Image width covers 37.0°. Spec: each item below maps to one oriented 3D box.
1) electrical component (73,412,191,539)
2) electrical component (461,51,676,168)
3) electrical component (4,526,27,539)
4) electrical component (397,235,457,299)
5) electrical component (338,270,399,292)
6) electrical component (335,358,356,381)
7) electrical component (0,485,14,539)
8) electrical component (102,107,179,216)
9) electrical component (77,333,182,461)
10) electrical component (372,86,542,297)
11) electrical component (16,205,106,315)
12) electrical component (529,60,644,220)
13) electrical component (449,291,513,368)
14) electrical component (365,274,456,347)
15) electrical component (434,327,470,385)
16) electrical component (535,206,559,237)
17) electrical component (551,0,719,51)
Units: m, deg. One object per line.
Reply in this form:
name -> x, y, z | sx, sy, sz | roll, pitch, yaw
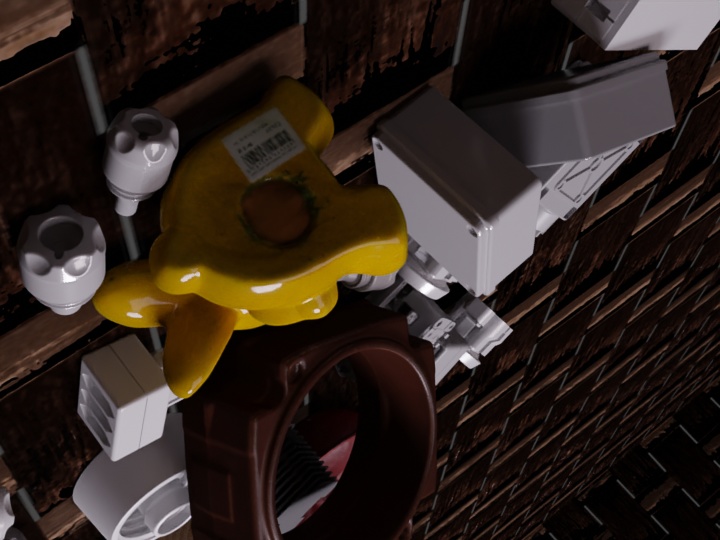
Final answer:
electrical component -> -0.157, 0.168, 0.825 | 0.108, 0.060, 0.108 | -35, 156, -18
electrical component -> 0.145, -0.109, 0.755 | 0.109, 0.056, 0.109 | -22, -167, -38
electrical component -> -0.252, 0.210, 0.775 | 0.040, 0.040, 0.046 | -32, 149, -23
electrical component -> 0.060, -0.014, 0.857 | 0.057, 0.058, 0.078 | -51, 156, 13
electrical component -> 0.000, 0.000, 0.814 | 0.061, 0.035, 0.035 | -8, 140, -49
electrical component -> 0.008, 0.067, 0.933 | 0.062, 0.043, 0.043 | -27, 153, -35
electrical component -> -0.253, 0.156, 0.672 | 0.062, 0.043, 0.043 | -3, 136, -54
electrical component -> -0.113, -0.051, 0.542 | 0.035, 0.035, 0.061 | -23, 154, -38
electrical component -> -0.139, 0.076, 0.707 | 0.077, 0.047, 0.065 | -26, 152, -34
electrical component -> 0.065, -0.051, 0.733 | 0.056, 0.109, 0.108 | -40, 157, -13
electrical component -> -0.153, 0.000, 0.555 | 0.043, 0.043, 0.062 | -29, 156, -28
electrical component -> 0.174, -0.103, 0.882 | 0.108, 0.056, 0.109 | -48, 157, 12
electrical component -> 0.111, 0.060, 1.071 | 0.057, 0.058, 0.078 | -47, 157, 3
electrical component -> 0.044, 0.036, 0.911 | 0.042, 0.063, 0.081 | -45, 158, 10
electrical component -> 0.046, 0.083, 0.998 | 0.096, 0.061, 0.061 | -50, 156, 19
electrical component -> 0.165, -0.058, 0.973 | 0.040, 0.040, 0.046 | -18, 154, -44
electrical component -> 0.208, -0.207, 0.746 | 0.150, 0.061, 0.089 | -14, 144, -49
